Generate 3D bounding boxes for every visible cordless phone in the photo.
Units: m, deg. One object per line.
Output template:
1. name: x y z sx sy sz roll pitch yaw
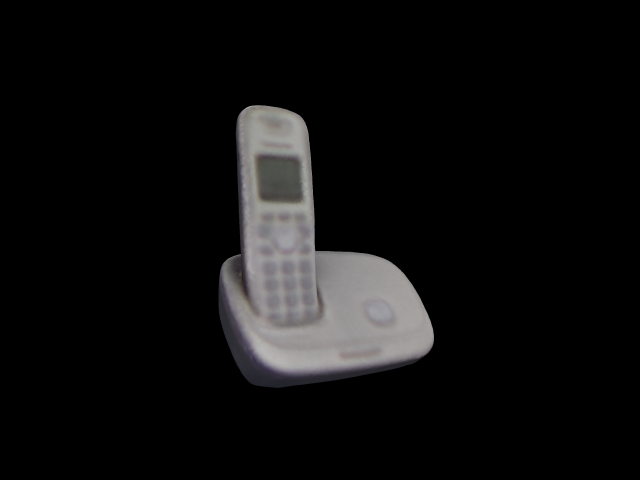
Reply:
1. cordless phone: 0.004 0.001 0.400 0.148 0.185 0.094 0 0 -32
